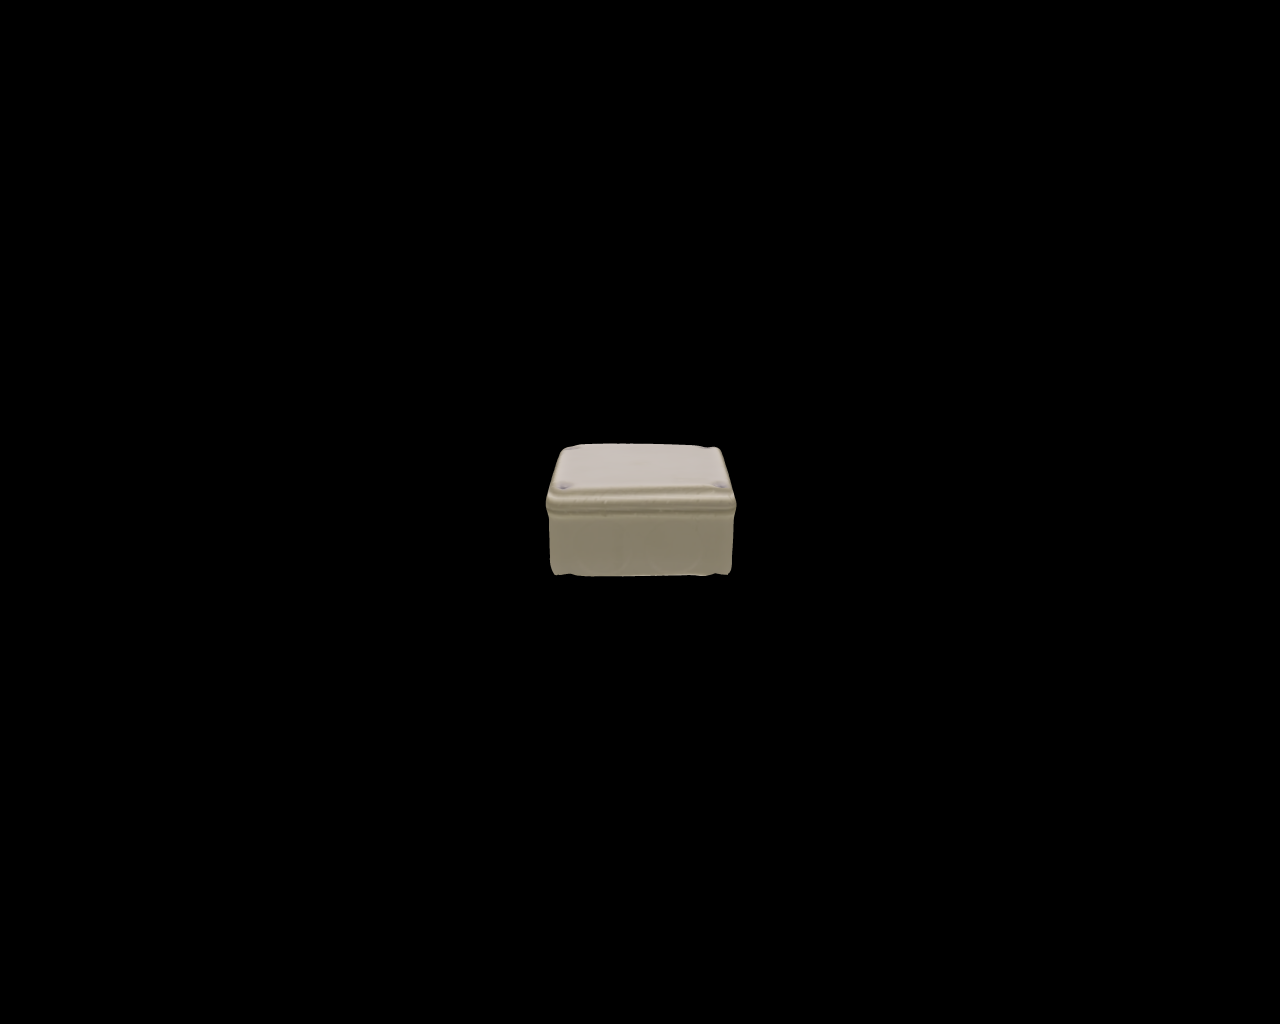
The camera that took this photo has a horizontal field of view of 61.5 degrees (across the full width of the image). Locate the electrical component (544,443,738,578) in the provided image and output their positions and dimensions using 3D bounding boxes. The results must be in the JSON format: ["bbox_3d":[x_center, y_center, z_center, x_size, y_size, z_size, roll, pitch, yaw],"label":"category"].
[{"bbox_3d":[0.001,-0.003,0.650,0.109,0.056,0.109,0,17,0],"label":"electrical component"}]
